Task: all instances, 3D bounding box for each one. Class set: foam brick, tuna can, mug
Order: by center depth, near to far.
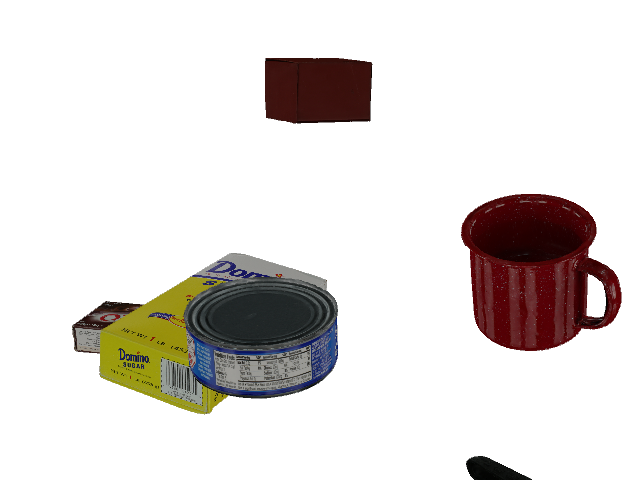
[{"bbox_3d":[-0.032,0.053,0.597,0.086,0.034,0.086,-2,23,1],"label":"tuna can"},{"bbox_3d":[0.159,0.028,0.758,0.117,0.081,0.093,18,41,35],"label":"mug"},{"bbox_3d":[-0.002,-0.127,0.904,0.078,0.051,0.053,-6,15,-33],"label":"foam brick"}]

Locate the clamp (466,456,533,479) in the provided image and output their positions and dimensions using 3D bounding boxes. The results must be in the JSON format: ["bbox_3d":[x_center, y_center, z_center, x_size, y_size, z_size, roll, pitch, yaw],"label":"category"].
[{"bbox_3d":[0.200,0.240,0.848,0.210,0.036,0.164,0,33,24],"label":"clamp"}]

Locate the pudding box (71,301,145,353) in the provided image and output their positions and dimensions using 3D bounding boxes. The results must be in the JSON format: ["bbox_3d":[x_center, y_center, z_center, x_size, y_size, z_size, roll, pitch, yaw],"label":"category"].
[{"bbox_3d":[-0.230,0.108,1.295,0.114,0.039,0.090,2,15,15],"label":"pudding box"}]

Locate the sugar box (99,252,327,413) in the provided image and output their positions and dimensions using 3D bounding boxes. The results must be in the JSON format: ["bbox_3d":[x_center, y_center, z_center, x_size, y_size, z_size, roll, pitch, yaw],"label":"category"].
[{"bbox_3d":[-0.075,0.063,0.802,0.093,0.048,0.176,16,27,23],"label":"sugar box"}]
